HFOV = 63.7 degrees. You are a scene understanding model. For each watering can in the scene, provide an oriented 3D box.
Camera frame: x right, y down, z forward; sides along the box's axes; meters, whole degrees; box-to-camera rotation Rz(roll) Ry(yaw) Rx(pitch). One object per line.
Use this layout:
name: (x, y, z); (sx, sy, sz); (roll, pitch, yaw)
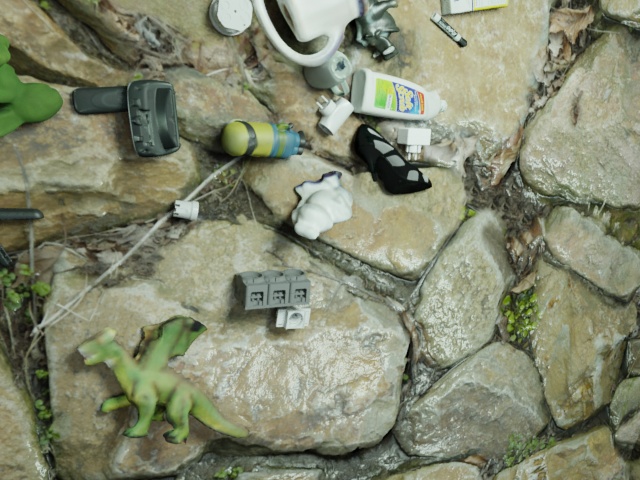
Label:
watering can: (-0.038, -0.521, 1.012); (0.225, 0.345, 0.104); (-25, 9, -6)

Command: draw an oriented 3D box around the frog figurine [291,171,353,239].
frog figurine: (0.003, -0.057, 1.125); (0.137, 0.163, 0.120); (-3, -39, 8)

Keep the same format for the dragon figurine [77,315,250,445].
dragon figurine: (-0.308, 0.284, 1.092); (0.408, 0.244, 0.122); (18, -4, -29)
